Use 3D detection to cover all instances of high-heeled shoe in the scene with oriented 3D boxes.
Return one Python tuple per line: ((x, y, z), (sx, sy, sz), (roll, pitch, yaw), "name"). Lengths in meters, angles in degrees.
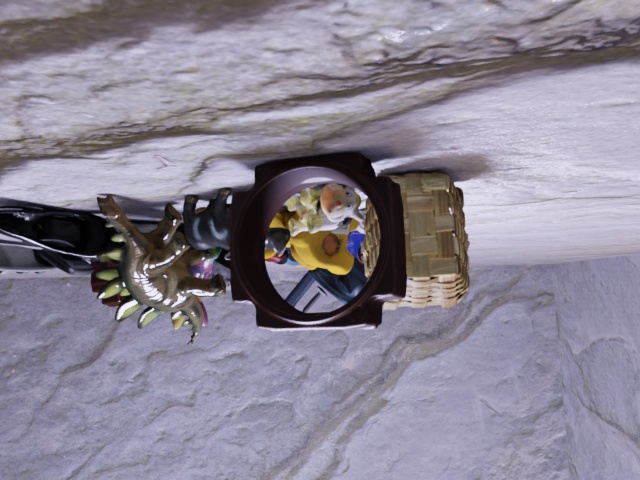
((-0.402, -0.015, 0.870), (0.249, 0.086, 0.145), (2, 169, -21), "high-heeled shoe")

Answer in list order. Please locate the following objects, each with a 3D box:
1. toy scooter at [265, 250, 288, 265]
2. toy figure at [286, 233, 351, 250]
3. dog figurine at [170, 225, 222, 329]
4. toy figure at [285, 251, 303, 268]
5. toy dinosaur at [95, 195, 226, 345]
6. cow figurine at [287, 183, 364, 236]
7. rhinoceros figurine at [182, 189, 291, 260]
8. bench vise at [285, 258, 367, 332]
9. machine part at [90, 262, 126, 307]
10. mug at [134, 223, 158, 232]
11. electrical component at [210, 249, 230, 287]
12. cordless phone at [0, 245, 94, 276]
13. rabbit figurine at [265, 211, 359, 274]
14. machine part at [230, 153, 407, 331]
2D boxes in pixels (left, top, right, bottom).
((-0.173, 0.018, 1.213), (0.184, 0.075, 0.135), (8, 173, 28), "toy scooter")
((-0.002, -0.005, 1.216), (0.155, 0.057, 0.064), (-5, -148, 9), "toy figure")
((-0.268, 0.079, 1.148), (0.192, 0.219, 0.108), (-7, 176, 43), "dog figurine")
((-0.071, 0.025, 1.351), (0.089, 0.082, 0.180), (18, 179, -4), "toy figure")
((-0.280, 0.076, 0.970), (0.199, 0.105, 0.470), (-22, 143, 1), "toy dinosaur")
((0.019, -0.046, 0.780), (0.098, 0.068, 0.167), (-5, 179, -24), "cow figurine")
((-0.130, -0.018, 0.803), (0.191, 0.112, 0.073), (3, 175, 33), "rhinoceros figurine")
((-0.009, 0.082, 1.134), (0.224, 0.240, 0.129), (39, -176, 4), "bench vise")
((-0.440, 0.067, 1.213), (0.056, 0.179, 0.179), (-7, 172, 20), "machine part")
((-0.359, 0.005, 1.076), (0.107, 0.080, 0.109), (-9, 175, -29), "mug")
((-0.171, 0.028, 1.085), (0.048, 0.119, 0.074), (28, 145, -1), "electrical component")
((-0.495, 0.029, 0.927), (0.184, 0.088, 0.146), (21, -173, 31), "cordless phone")
((-0.038, -0.006, 0.947), (0.162, 0.121, 0.173), (-6, -164, -32), "rabbit figurine")
((-0.004, 0.005, 0.633), (0.202, 0.201, 0.087), (-4, 171, 16), "machine part")
